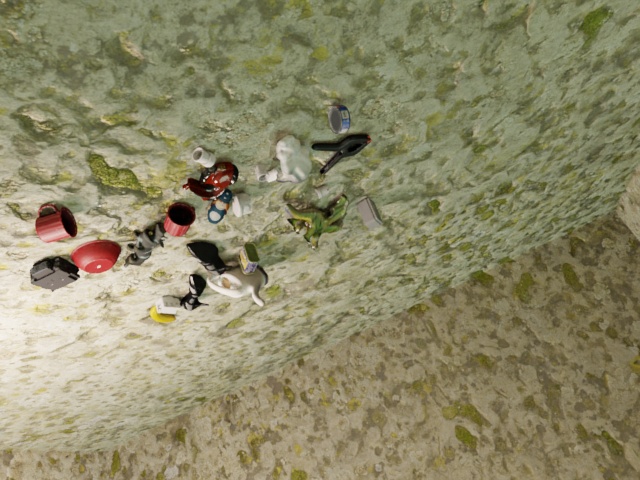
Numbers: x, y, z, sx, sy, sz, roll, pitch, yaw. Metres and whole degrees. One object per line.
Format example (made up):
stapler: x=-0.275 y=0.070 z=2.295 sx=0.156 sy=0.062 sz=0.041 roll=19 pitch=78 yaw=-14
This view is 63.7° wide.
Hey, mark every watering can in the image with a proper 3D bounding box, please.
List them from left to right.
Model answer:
watering can: x=-0.295 y=0.182 z=2.083 sx=0.227 sy=0.349 sz=0.102 roll=-22 pitch=121 yaw=-49

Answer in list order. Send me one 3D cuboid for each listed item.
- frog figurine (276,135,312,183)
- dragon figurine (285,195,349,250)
frog figurine: x=-0.080 y=-0.261 z=1.623 sx=0.140 sy=0.123 sz=0.155 roll=-44 pitch=159 yaw=-41
dragon figurine: x=0.006 y=-0.102 z=2.021 sx=0.244 sy=0.124 sz=0.403 roll=-39 pitch=155 yaw=-7
